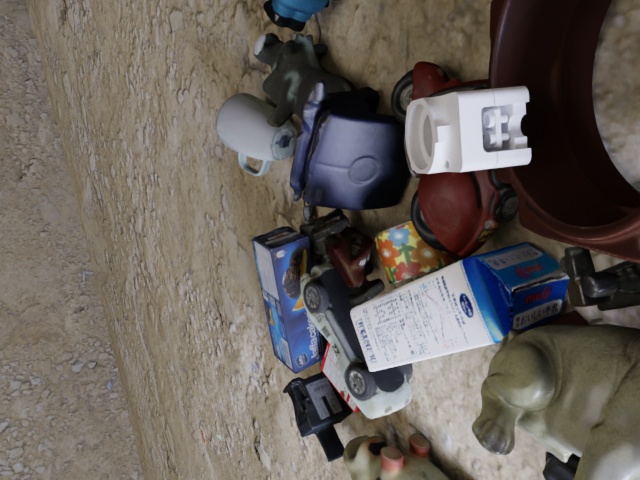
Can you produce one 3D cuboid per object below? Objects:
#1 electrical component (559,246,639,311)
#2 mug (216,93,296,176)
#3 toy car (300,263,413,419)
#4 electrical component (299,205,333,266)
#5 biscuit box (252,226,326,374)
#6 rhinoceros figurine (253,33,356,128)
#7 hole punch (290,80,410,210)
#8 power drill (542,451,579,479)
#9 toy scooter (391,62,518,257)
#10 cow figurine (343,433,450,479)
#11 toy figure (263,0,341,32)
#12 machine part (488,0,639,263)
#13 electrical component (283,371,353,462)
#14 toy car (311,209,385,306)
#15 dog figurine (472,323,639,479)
[{"bbox_3d":[0.207,0.018,0.348,0.078,0.102,0.045,75,-175,-73],"label":"electrical component"},{"bbox_3d":[-0.087,-0.142,0.762,0.107,0.081,0.109,31,119,38],"label":"mug"},{"bbox_3d":[0.042,0.115,0.656,0.202,0.073,0.056,61,143,24],"label":"toy car"},{"bbox_3d":[-0.002,-0.002,0.731,0.063,0.021,0.094,-4,97,57],"label":"electrical component"},{"bbox_3d":[-0.040,0.086,0.760,0.059,0.063,0.202,27,132,52],"label":"biscuit box"},{"bbox_3d":[-0.023,-0.189,0.652,0.190,0.073,0.112,48,139,37],"label":"rhinoceros figurine"},{"bbox_3d":[0.037,-0.089,0.565,0.092,0.116,0.142,44,136,29],"label":"hole punch"},{"bbox_3d":[0.269,0.191,0.332,0.232,0.086,0.207,50,135,33],"label":"power drill"},{"bbox_3d":[0.129,-0.082,0.461,0.135,0.075,0.184,-24,76,55],"label":"toy scooter"},{"bbox_3d":[0.099,0.299,0.630,0.195,0.085,0.127,29,118,48],"label":"cow figurine"},{"bbox_3d":[-0.004,-0.311,0.577,0.089,0.082,0.180,49,134,22],"label":"toy figure"},{"bbox_3d":[0.178,-0.095,0.306,0.201,0.087,0.200,-142,45,-73],"label":"machine part"},{"bbox_3d":[0.004,0.247,0.760,0.119,0.075,0.047,65,146,26],"label":"electrical component"},{"bbox_3d":[0.032,0.011,0.582,0.089,0.053,0.202,63,-178,-3],"label":"toy car"},{"bbox_3d":[0.191,0.070,0.306,0.172,0.121,0.190,55,131,40],"label":"dog figurine"}]
